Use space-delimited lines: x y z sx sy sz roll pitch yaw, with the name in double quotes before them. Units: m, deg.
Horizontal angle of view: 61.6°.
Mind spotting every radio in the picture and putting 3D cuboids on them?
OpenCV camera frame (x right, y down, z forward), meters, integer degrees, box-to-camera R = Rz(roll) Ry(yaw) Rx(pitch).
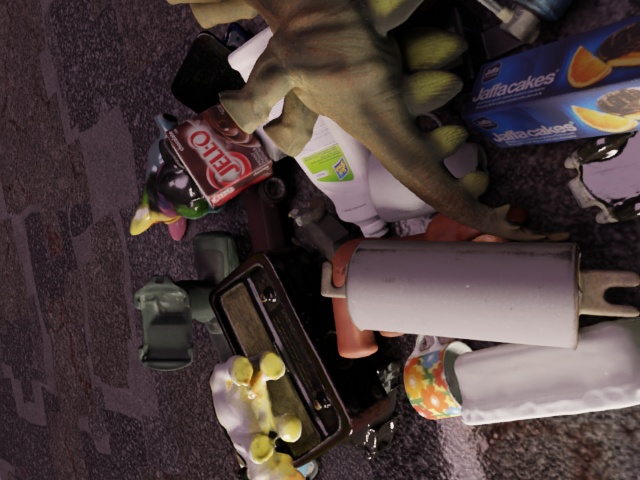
"radio" -0.028 0.127 0.616 0.131 0.073 0.229 -42 71 38

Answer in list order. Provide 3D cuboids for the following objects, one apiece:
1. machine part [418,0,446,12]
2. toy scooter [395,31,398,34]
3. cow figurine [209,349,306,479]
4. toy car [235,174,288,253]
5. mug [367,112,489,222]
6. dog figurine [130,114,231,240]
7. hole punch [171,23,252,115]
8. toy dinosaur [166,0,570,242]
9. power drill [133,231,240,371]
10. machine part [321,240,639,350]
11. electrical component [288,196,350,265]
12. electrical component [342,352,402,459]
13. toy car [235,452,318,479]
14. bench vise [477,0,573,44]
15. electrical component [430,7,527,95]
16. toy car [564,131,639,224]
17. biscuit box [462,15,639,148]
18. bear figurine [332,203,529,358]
"machine part" 0.085 -0.305 0.497 0.180 0.056 0.179 2 98 13
"toy scooter" 0.013 -0.243 0.603 0.135 0.075 0.183 -22 87 42
"cow figurine" -0.072 0.206 0.574 0.098 0.068 0.167 -27 76 46
"toy car" -0.065 0.001 0.720 0.089 0.053 0.202 -10 89 60
"mug" 0.112 -0.075 0.543 0.107 0.080 0.109 -3 88 30
"dog figurine" -0.213 -0.061 0.800 0.219 0.108 0.192 -57 42 36
"hole punch" -0.119 -0.215 0.725 0.116 0.092 0.142 39 123 -8
"toy dinosaur" 0.010 -0.163 0.450 0.198 0.105 0.471 -35 86 19
"power drill" -0.153 0.107 0.721 0.086 0.207 0.231 -3 95 22
"machine part" 0.110 0.039 0.421 0.243 0.079 0.079 0 97 26
"electrical component" -0.001 -0.002 0.646 0.078 0.045 0.102 51 162 30
"electrical component" 0.029 0.186 0.664 0.134 0.058 0.114 10 101 40
"toy car" -0.069 0.268 0.732 0.109 0.103 0.161 -1 94 42
"bench vise" 0.232 -0.223 0.368 0.223 0.128 0.241 -49 44 14
"electrical component" 0.138 -0.180 0.519 0.119 0.048 0.074 -11 89 43
"toy car" 0.286 -0.079 0.400 0.202 0.056 0.073 -32 82 41
"biscuit box" 0.206 -0.117 0.409 0.203 0.059 0.063 4 67 59
"bear figurine" 0.109 0.037 0.535 0.196 0.120 0.131 -12 92 36
